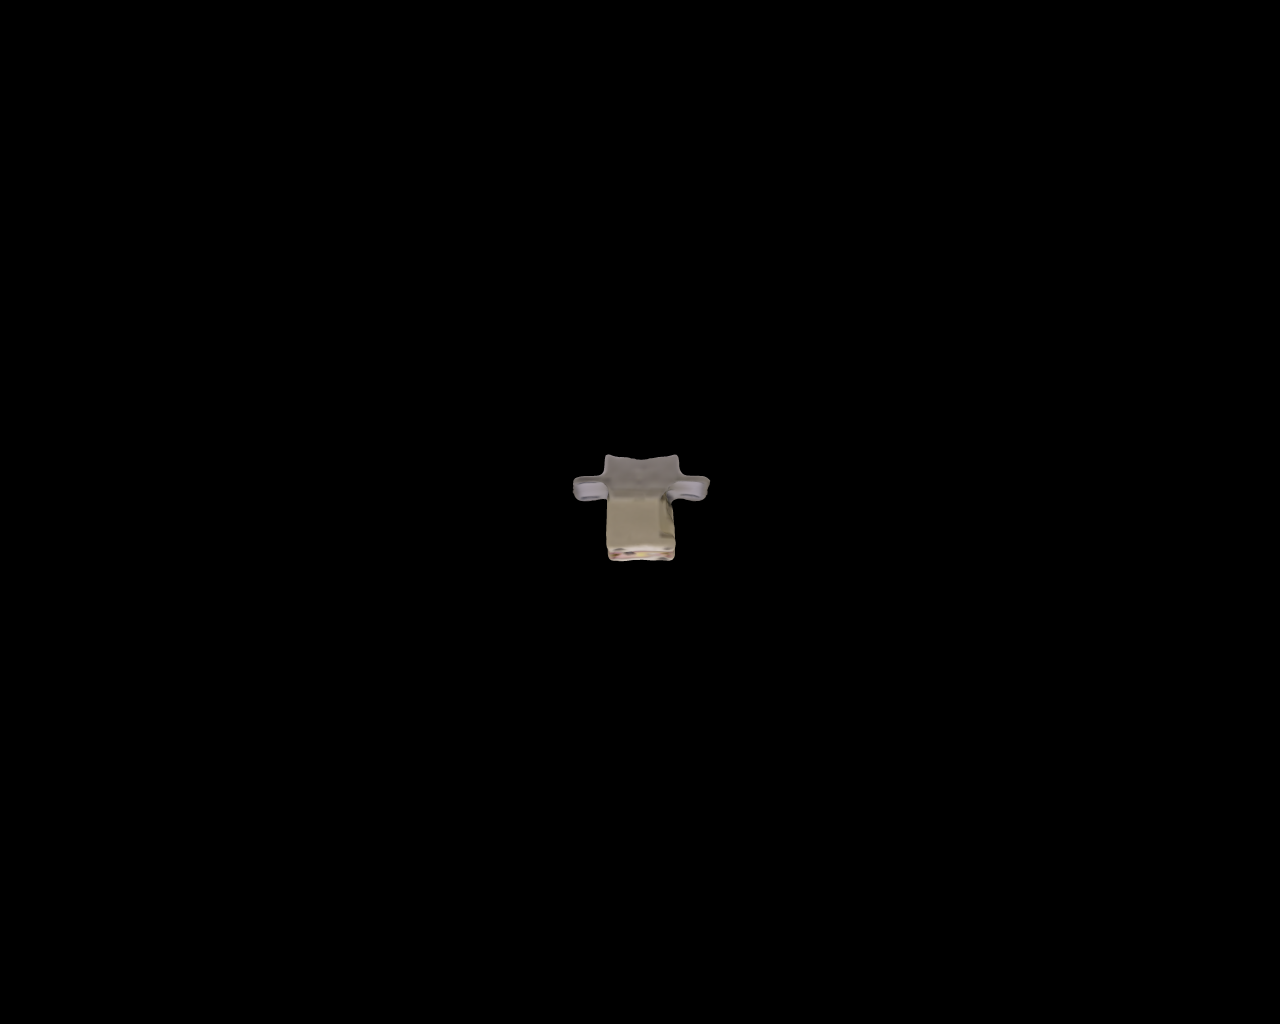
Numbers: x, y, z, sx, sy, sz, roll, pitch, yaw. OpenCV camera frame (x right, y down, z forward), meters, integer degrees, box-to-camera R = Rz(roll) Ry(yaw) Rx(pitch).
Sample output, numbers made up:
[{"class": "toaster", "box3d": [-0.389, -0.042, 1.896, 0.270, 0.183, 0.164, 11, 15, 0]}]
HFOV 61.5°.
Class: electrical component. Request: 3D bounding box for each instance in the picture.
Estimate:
[{"class": "electrical component", "box3d": [0.001, -0.003, 0.650, 0.081, 0.064, 0.042, 0, -15, 0]}]
